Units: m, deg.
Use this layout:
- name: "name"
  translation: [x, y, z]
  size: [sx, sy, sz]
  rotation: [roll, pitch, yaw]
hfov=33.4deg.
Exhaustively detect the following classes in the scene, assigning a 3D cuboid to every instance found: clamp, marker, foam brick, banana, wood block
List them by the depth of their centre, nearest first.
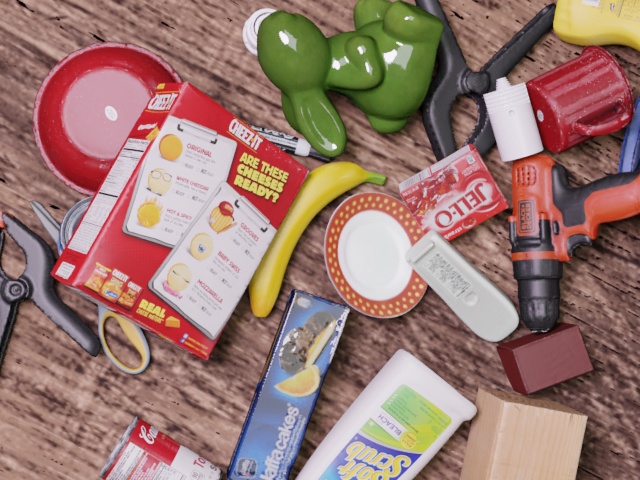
- name: "clamp"
  translation: [-0.283, 0.053, 1.048]
  size: [0.120, 0.039, 0.171]
  rotation: [-7, 89, -7]
- name: "wood block"
  translation: [0.192, 0.262, 1.069]
  size: [0.090, 0.090, 0.206]
  rotation: [12, 90, -8]
- name: "banana"
  translation: [-0.018, -0.014, 1.082]
  size: [0.069, 0.037, 0.197]
  rotation: [42, 84, -2]
- name: "marker"
  translation: [-0.042, -0.101, 1.091]
  size: [0.121, 0.020, 0.020]
  rotation: [14, 87, -6]
- name: "foam brick"
  translation: [0.232, 0.122, 1.101]
  size: [0.078, 0.053, 0.051]
  rotation: [-19, 91, -7]
- name: "clamp"
  translation: [0.147, -0.170, 1.104]
  size: [0.164, 0.036, 0.210]
  rotation: [17, 89, -14]

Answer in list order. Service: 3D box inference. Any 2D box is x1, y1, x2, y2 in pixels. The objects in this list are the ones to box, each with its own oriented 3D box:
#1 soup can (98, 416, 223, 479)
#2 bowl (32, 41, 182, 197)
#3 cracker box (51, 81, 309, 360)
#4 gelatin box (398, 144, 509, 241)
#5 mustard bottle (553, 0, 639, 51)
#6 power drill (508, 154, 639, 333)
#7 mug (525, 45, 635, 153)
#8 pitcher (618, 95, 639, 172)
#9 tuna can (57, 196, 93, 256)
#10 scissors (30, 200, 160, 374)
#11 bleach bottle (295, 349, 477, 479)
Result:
- name: "soup can"
  translation: [-0.155, 0.228, 1.044]
  size: [0.102, 0.068, 0.068]
  rotation: [33, 85, -6]
- name: "bowl"
  translation: [-0.206, -0.121, 1.053]
  size: [0.162, 0.055, 0.162]
  rotation: [0, 89, -5]
- name: "cracker box"
  translation: [-0.131, -0.018, 1.016]
  size: [0.164, 0.072, 0.213]
  rotation: [34, 77, -34]
- name: "gelatin box"
  translation: [0.135, -0.044, 1.084]
  size: [0.089, 0.030, 0.073]
  rotation: [-29, 109, 13]
- name: "mustard bottle"
  translation: [0.340, -0.232, 1.073]
  size: [0.192, 0.058, 0.096]
  rotation: [18, 86, 30]
- name: "power drill"
  translation: [0.277, -0.002, 1.057]
  size: [0.188, 0.057, 0.184]
  rotation: [-5, 85, 34]
- name: "mug"
  translation: [0.264, -0.135, 1.080]
  size: [0.081, 0.117, 0.093]
  rotation: [-26, 127, -9]
- name: "pitcher"
  translation: [0.416, -0.128, 1.100]
  size: [0.149, 0.145, 0.243]
  rotation: [14, 83, -24]
- name: "tuna can"
  translation: [-0.214, 0.000, 1.049]
  size: [0.086, 0.034, 0.086]
  rotation: [4, 73, -14]
- name: "scissors"
  translation: [-0.207, 0.035, 1.070]
  size: [0.096, 0.016, 0.202]
  rotation: [-23, 91, -9]
- name: "bleach bottle"
  translation: [0.041, 0.236, 1.072]
  size: [0.102, 0.068, 0.251]
  rotation: [39, 87, -5]
